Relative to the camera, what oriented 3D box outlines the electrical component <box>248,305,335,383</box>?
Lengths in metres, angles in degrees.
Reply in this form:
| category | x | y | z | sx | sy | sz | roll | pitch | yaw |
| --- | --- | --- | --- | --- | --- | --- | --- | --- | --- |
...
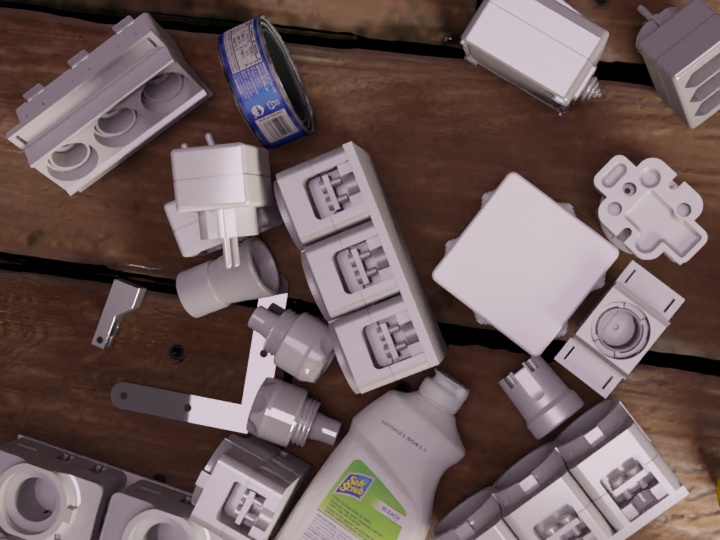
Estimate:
| category | x | y | z | sx | sy | sz | roll | pitch | yaw |
| --- | --- | --- | --- | --- | --- | --- | --- | --- | --- |
| electrical component | -0.048 | 0.047 | 0.745 | 0.062 | 0.043 | 0.043 | 31 | 95 | 9 |

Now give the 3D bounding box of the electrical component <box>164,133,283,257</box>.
| category | x | y | z | sx | sy | sz | roll | pitch | yaw |
| --- | --- | --- | --- | --- | --- | --- | --- | --- | --- |
| electrical component | -0.101 | -0.056 | 0.750 | 0.066 | 0.047 | 0.076 | -21 | 89 | 9 |

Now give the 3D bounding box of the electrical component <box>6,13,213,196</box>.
| category | x | y | z | sx | sy | sz | roll | pitch | yaw |
| --- | --- | --- | --- | --- | --- | --- | --- | --- | --- |
| electrical component | -0.176 | -0.117 | 0.750 | 0.121 | 0.079 | 0.063 | -35 | 56 | 8 |

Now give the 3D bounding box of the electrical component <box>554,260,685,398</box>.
| category | x | y | z | sx | sy | sz | roll | pitch | yaw |
| --- | --- | --- | --- | --- | --- | --- | --- | --- | --- |
| electrical component | 0.168 | 0.038 | 0.701 | 0.042 | 0.064 | 0.081 | 39 | 95 | 8 |

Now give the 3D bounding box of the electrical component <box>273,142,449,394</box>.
| category | x | y | z | sx | sy | sz | roll | pitch | yaw |
| --- | --- | --- | --- | --- | --- | --- | --- | --- | --- |
| electrical component | 0.000 | 0.000 | 0.713 | 0.062 | 0.089 | 0.150 | -22 | 87 | 8 |

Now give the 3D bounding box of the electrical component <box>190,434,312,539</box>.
| category | x | y | z | sx | sy | sz | roll | pitch | yaw |
| --- | --- | --- | --- | --- | --- | --- | --- | --- | --- |
| electrical component | -0.076 | 0.147 | 0.726 | 0.056 | 0.089 | 0.050 | 28 | 94 | 8 |

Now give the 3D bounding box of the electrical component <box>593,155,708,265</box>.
| category | x | y | z | sx | sy | sz | roll | pitch | yaw |
| --- | --- | --- | --- | --- | --- | --- | --- | --- | --- |
| electrical component | 0.186 | -0.038 | 0.701 | 0.078 | 0.057 | 0.058 | 44 | 96 | 6 |

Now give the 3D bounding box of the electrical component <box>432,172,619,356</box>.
| category | x | y | z | sx | sy | sz | roll | pitch | yaw |
| --- | --- | --- | --- | --- | --- | --- | --- | --- | --- |
| electrical component | 0.110 | -0.004 | 0.717 | 0.100 | 0.048 | 0.099 | 38 | 96 | 7 |

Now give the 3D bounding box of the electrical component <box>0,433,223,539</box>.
| category | x | y | z | sx | sy | sz | roll | pitch | yaw |
| --- | --- | --- | --- | --- | --- | --- | --- | --- | --- |
| electrical component | -0.183 | 0.199 | 0.758 | 0.186 | 0.060 | 0.105 | 17 | 93 | 8 |

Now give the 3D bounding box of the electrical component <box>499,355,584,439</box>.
| category | x | y | z | sx | sy | sz | roll | pitch | yaw |
| --- | --- | --- | --- | --- | --- | --- | --- | --- | --- |
| electrical component | 0.121 | 0.084 | 0.721 | 0.040 | 0.040 | 0.046 | -39 | 79 | 7 |

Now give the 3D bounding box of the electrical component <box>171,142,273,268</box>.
| category | x | y | z | sx | sy | sz | roll | pitch | yaw |
| --- | --- | --- | --- | --- | --- | --- | --- | --- | --- |
| electrical component | -0.085 | -0.040 | 0.689 | 0.047 | 0.066 | 0.076 | -5 | 92 | 9 |

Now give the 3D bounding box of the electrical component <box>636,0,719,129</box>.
| category | x | y | z | sx | sy | sz | roll | pitch | yaw |
| --- | --- | --- | --- | --- | --- | --- | --- | --- | --- |
| electrical component | 0.206 | -0.144 | 0.697 | 0.047 | 0.066 | 0.076 | -38 | 56 | 7 |

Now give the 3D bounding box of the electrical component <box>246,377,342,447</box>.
| category | x | y | z | sx | sy | sz | roll | pitch | yaw |
| --- | --- | --- | --- | --- | --- | --- | --- | --- | --- |
| electrical component | -0.044 | 0.103 | 0.745 | 0.062 | 0.043 | 0.043 | 20 | 93 | 3 |

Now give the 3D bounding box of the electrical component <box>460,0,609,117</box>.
| category | x | y | z | sx | sy | sz | roll | pitch | yaw |
| --- | --- | --- | --- | --- | --- | --- | --- | --- | --- |
| electrical component | 0.122 | -0.147 | 0.708 | 0.096 | 0.062 | 0.061 | 32 | 95 | 7 |

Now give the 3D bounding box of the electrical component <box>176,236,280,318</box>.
| category | x | y | z | sx | sy | sz | roll | pitch | yaw |
| --- | --- | --- | --- | --- | --- | --- | --- | --- | --- |
| electrical component | -0.095 | 0.008 | 0.752 | 0.065 | 0.044 | 0.044 | -21 | 87 | 18 |

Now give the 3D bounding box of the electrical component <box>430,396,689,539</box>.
| category | x | y | z | sx | sy | sz | roll | pitch | yaw |
| --- | --- | --- | --- | --- | --- | --- | --- | --- | --- |
| electrical component | 0.124 | 0.152 | 0.693 | 0.150 | 0.089 | 0.061 | -38 | 88 | 7 |
